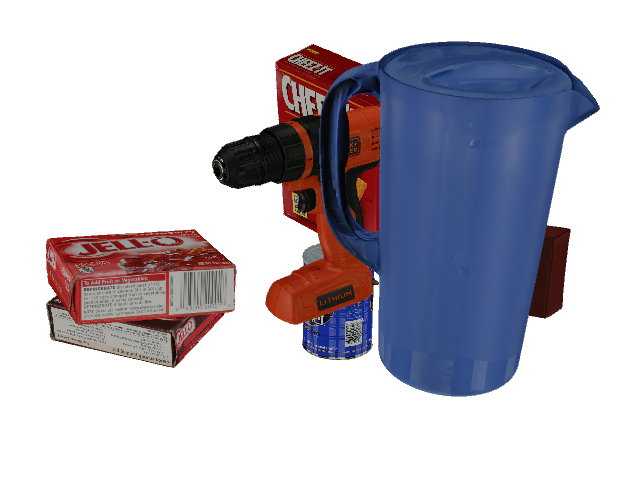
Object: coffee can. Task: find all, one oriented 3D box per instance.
[{"bbox_3d":[0.025,0.085,1.519,0.103,0.140,0.103,1,21,0],"label":"coffee can"}]

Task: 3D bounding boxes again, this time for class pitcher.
[{"bbox_3d":[0.091,-0.015,0.770,0.144,0.243,0.149,-15,31,-32],"label":"pitcher"}]

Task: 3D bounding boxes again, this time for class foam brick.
[{"bbox_3d":[0.194,0.026,0.979,0.053,0.078,0.051,10,16,28],"label":"foam brick"}]

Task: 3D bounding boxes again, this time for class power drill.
[{"bbox_3d":[-0.013,-0.021,0.968,0.184,0.188,0.057,-17,32,-30],"label":"power drill"}]

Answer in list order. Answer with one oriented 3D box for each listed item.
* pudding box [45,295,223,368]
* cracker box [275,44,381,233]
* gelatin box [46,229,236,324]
[{"bbox_3d":[-0.144,0.055,0.843,0.114,0.039,0.090,8,25,19],"label":"pudding box"},{"bbox_3d":[0.027,-0.098,1.241,0.072,0.214,0.164,-31,44,-34],"label":"cracker box"},{"bbox_3d":[-0.099,0.018,0.583,0.089,0.030,0.073,-3,17,-24],"label":"gelatin box"}]
